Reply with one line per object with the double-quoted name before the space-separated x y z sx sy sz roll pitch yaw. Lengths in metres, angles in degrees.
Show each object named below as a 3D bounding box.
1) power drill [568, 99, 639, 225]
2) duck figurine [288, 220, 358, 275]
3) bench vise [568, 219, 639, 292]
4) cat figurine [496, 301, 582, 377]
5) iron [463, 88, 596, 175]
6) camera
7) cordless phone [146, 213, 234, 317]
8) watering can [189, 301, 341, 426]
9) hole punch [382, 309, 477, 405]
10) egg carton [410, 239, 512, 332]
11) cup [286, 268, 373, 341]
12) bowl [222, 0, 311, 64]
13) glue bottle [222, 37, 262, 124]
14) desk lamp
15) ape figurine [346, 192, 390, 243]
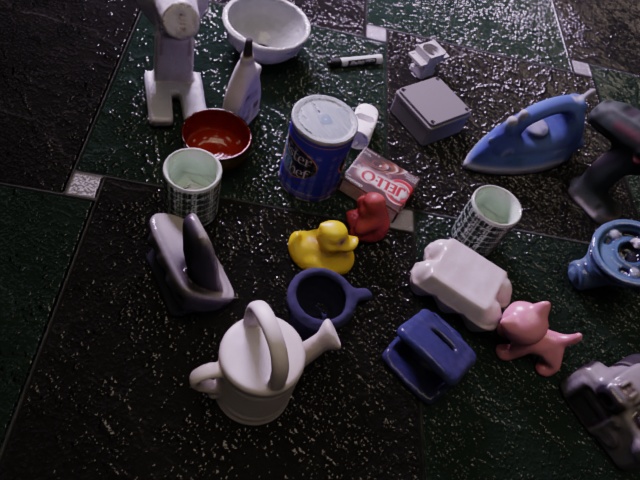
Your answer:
"power drill" 0.541 -0.124 0.998 0.076 0.208 0.229 -24 65 -27
"duck figurine" 0.008 0.003 0.846 0.104 0.086 0.077 16 54 -4
"bench vise" 0.524 -0.001 0.902 0.208 0.219 0.121 -19 63 -25
"cat figurine" 0.307 0.131 0.818 0.128 0.117 0.067 18 54 -2
"iron" 0.391 -0.206 1.057 0.259 0.141 0.118 -18 62 -25
"camera" 0.441 0.222 0.801 0.137 0.101 0.143 -20 63 -26
"cordless phone" -0.168 0.003 0.738 0.094 0.185 0.147 -23 65 -27
"watering can" -0.062 0.135 0.670 0.173 0.194 0.100 -34 70 -31
"hole punch" 0.154 0.148 0.782 0.108 0.091 0.101 44 57 16
"egg carton" 0.214 0.067 0.867 0.150 0.069 0.107 33 55 9
"cup" 0.006 0.096 0.776 0.118 0.095 0.091 -5 58 -18
"bowl" -0.105 -0.389 1.093 0.167 0.074 0.167 7 55 -10
"glue bottle" -0.123 -0.258 0.937 0.037 0.173 0.078 32 54 8
"desk lamp" -0.233 -0.330 0.932 0.118 0.213 0.203 -5 58 -18
"ape figurine" 0.078 -0.041 0.891 0.076 0.092 0.078 33 55 9
